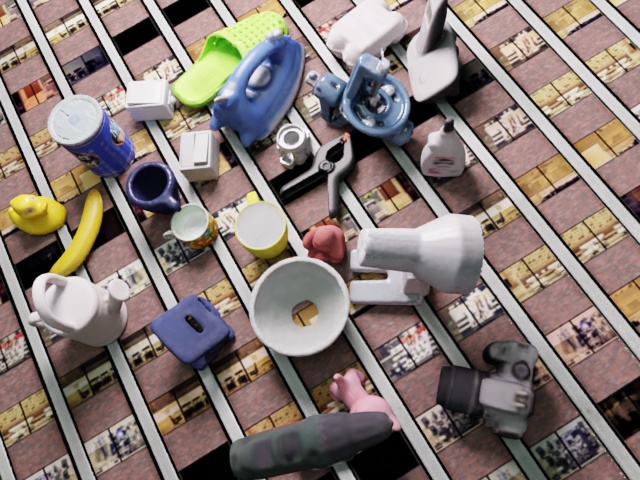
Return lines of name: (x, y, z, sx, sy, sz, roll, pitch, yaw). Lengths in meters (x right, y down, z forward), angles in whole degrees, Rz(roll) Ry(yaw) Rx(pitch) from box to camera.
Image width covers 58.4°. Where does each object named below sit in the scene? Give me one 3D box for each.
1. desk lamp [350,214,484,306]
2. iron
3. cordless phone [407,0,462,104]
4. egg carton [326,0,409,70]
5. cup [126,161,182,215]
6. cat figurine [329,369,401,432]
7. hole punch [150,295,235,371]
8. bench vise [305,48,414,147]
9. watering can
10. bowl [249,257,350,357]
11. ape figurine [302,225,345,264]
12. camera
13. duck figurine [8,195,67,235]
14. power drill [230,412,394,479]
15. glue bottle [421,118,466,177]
desk lamp: (0.139, 0.036, 0.887, 0.203, 0.214, 0.118, -2, 71, 8)
iron: (-0.113, -0.313, 1.082, 0.118, 0.141, 0.258, 28, 77, 16)
cordless phone: (0.207, -0.348, 1.026, 0.094, 0.185, 0.147, -10, 70, 5)
egg carton: (0.092, -0.404, 1.123, 0.150, 0.069, 0.107, -41, 70, -7)
cup: (-0.285, -0.078, 1.051, 0.117, 0.095, 0.092, 37, 80, 18)
cat figurine: (0.064, 0.253, 0.874, 0.067, 0.118, 0.127, -40, 70, -6)
hole punch: (-0.213, 0.150, 0.963, 0.108, 0.091, 0.101, 40, 81, 19)
bench vise: (0.061, -0.251, 0.994, 0.207, 0.220, 0.121, 9, 73, 11)
watering can: (-0.402, 0.108, 0.950, 0.173, 0.194, 0.100, -37, 70, -5)
bowl: (-0.029, 0.116, 0.957, 0.167, 0.075, 0.167, -2, 71, 7)
ape figurine: (0.009, 0.004, 0.982, 0.076, 0.092, 0.077, -43, 71, -7)
camera: (0.251, 0.217, 0.869, 0.136, 0.101, 0.143, 10, 73, 12)
duck figurine: (-0.549, -0.057, 1.086, 0.104, 0.086, 0.077, 1, 71, 9)
power drill: (-0.004, 0.290, 0.822, 0.229, 0.208, 0.075, -16, 69, 3)
glue bottle: (0.211, -0.158, 0.966, 0.078, 0.173, 0.037, -1, 71, 8)
